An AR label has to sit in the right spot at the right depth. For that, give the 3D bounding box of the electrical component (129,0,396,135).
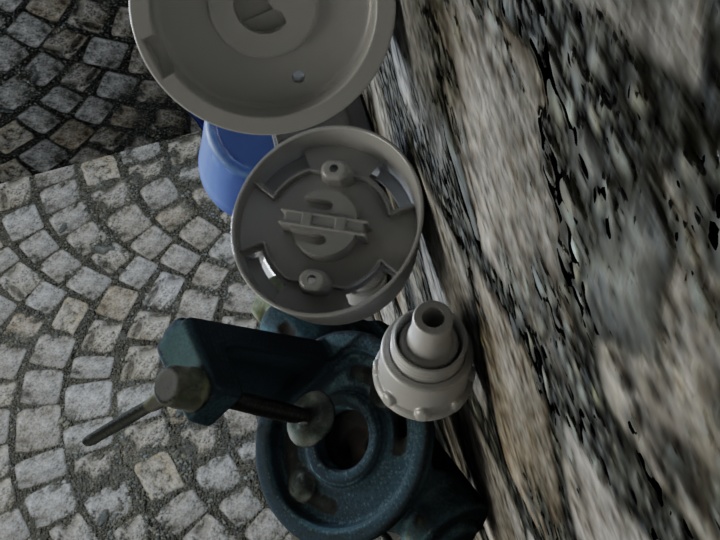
[{"bbox_3d":[-0.041,-0.119,0.462,0.060,0.108,0.108,-100,-3,-62],"label":"electrical component"}]

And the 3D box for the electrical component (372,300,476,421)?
[{"bbox_3d":[0.031,0.036,0.487,0.062,0.048,0.048,93,162,-58],"label":"electrical component"}]

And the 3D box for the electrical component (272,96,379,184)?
[{"bbox_3d":[-0.024,-0.076,0.702,0.113,0.057,0.078,83,171,-64],"label":"electrical component"}]

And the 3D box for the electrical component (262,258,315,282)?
[{"bbox_3d":[-0.045,-0.001,1.032,0.099,0.099,0.064,79,168,-47],"label":"electrical component"}]

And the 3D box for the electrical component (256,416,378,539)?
[{"bbox_3d":[-0.033,0.145,0.805,0.186,0.060,0.105,82,171,-60],"label":"electrical component"}]

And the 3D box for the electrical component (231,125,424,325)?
[{"bbox_3d":[-0.015,-0.020,0.545,0.064,0.099,0.099,66,-173,-75],"label":"electrical component"}]

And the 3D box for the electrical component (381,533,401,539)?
[{"bbox_3d":[0.038,0.206,0.791,0.047,0.077,0.065,81,173,-55],"label":"electrical component"}]

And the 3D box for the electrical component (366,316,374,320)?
[{"bbox_3d":[-0.023,0.062,1.084,0.047,0.076,0.083,83,170,-64],"label":"electrical component"}]

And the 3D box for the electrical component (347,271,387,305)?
[{"bbox_3d":[0.000,0.000,0.784,0.078,0.040,0.040,89,164,-75],"label":"electrical component"}]
